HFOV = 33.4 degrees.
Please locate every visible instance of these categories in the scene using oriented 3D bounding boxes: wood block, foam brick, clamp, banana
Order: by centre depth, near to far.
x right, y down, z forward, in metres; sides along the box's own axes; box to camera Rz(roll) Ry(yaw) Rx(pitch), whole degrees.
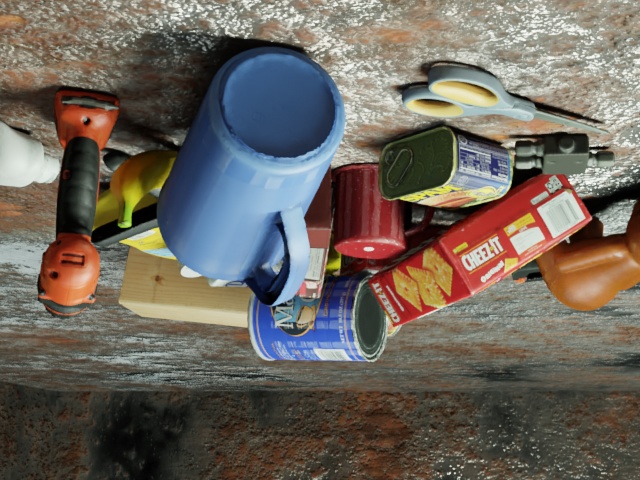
[{"bbox_3d":[-0.147,-0.055,1.048,0.037,0.069,0.197,-8,-176,30],"label":"banana"},{"bbox_3d":[-0.015,-0.036,1.097,0.051,0.078,0.053,1,156,-1],"label":"foam brick"},{"bbox_3d":[-0.164,-0.033,1.145,0.171,0.039,0.120,10,133,-25],"label":"clamp"},{"bbox_3d":[0.322,0.029,1.390,0.164,0.036,0.210,5,168,-14],"label":"clamp"},{"bbox_3d":[-0.159,0.063,1.473,0.206,0.091,0.090,5,164,17],"label":"wood block"}]

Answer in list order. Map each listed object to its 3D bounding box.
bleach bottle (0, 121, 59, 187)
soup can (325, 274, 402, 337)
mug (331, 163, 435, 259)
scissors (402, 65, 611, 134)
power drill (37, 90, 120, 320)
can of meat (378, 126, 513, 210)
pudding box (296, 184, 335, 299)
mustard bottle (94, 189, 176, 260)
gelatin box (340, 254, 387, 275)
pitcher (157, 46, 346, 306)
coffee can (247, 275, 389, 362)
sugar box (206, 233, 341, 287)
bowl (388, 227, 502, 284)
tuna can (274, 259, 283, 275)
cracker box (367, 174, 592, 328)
[{"bbox_3d":[-0.340,-0.094,0.976,0.103,0.068,0.250,-8,165,36],"label":"bleach bottle"},{"bbox_3d":[0.050,0.084,1.376,0.102,0.068,0.069,12,164,-24],"label":"soup can"},{"bbox_3d":[0.066,-0.029,1.114,0.117,0.081,0.093,-5,164,28],"label":"mug"},{"bbox_3d":[0.152,-0.109,0.910,0.201,0.016,0.096,15,163,-41],"label":"scissors"},{"bbox_3d":[-0.219,-0.027,0.962,0.057,0.187,0.185,5,165,-16],"label":"power drill"},{"bbox_3d":[0.120,-0.065,1.012,0.083,0.057,0.102,10,165,-37],"label":"can of meat"},{"bbox_3d":[-0.008,0.001,1.185,0.039,0.113,0.090,7,166,-1],"label":"pudding box"},{"bbox_3d":[-0.181,-0.015,1.264,0.096,0.058,0.191,-19,159,21],"label":"mustard bottle"},{"bbox_3d":[0.052,0.009,1.286,0.030,0.073,0.089,8,165,-18],"label":"gelatin box"},{"bbox_3d":[-0.055,-0.052,0.902,0.149,0.145,0.243,24,157,-6],"label":"pitcher"},{"bbox_3d":[-0.002,0.094,1.276,0.140,0.103,0.102,-2,165,27],"label":"coffee can"},{"bbox_3d":[-0.051,0.024,1.335,0.175,0.048,0.094,0,153,-45],"label":"sugar box"},{"bbox_3d":[0.152,0.021,1.352,0.162,0.055,0.162,3,166,0],"label":"bowl"},{"bbox_3d":[-0.031,0.003,1.256,0.034,0.086,0.086,-7,163,37],"label":"tuna can"},{"bbox_3d":[0.162,0.011,1.140,0.164,0.072,0.214,-30,178,-21],"label":"cracker box"}]
